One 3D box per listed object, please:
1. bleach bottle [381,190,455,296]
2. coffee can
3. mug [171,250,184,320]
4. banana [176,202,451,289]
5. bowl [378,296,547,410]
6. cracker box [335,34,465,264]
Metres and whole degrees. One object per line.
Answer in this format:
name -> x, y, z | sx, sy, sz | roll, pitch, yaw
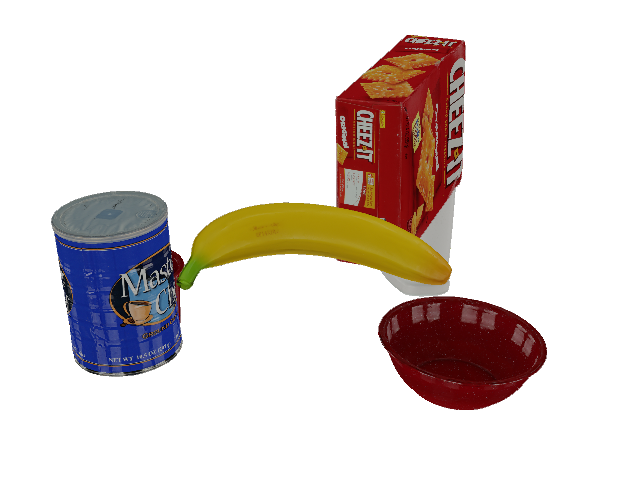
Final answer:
bleach bottle -> 0.123, -0.069, 1.240 | 0.068, 0.251, 0.103 | -2, 23, -21
coffee can -> -0.184, 0.038, 0.976 | 0.103, 0.140, 0.103 | -2, 25, 1
mug -> -0.205, 0.058, 1.186 | 0.093, 0.081, 0.117 | -23, 37, -40
banana -> -0.006, 0.004, 0.757 | 0.197, 0.069, 0.037 | -2, -26, -13
bowl -> 0.134, 0.116, 1.033 | 0.162, 0.055, 0.162 | 3, 26, -2
cracker box -> 0.082, -0.092, 1.036 | 0.072, 0.164, 0.213 | 10, 28, 20
